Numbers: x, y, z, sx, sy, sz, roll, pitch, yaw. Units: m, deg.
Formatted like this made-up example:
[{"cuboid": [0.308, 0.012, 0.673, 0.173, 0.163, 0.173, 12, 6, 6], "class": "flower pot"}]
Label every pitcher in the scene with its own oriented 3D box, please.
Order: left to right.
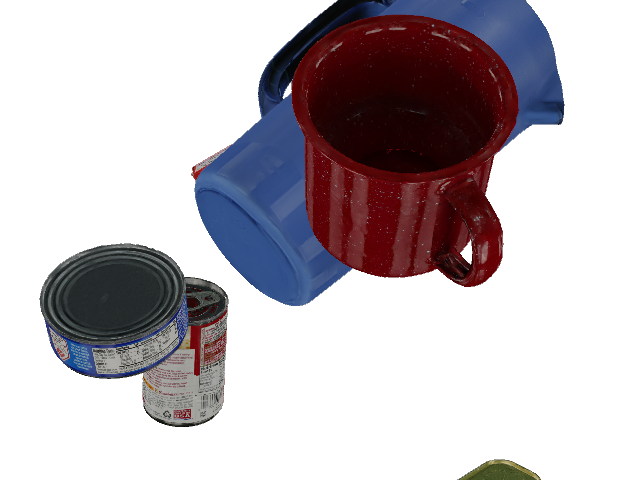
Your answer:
[{"cuboid": [0.029, -0.075, 0.719, 0.242, 0.145, 0.149, -41, 17, -21], "class": "pitcher"}]

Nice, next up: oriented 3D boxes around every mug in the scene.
[{"cuboid": [0.040, -0.029, 0.462, 0.093, 0.117, 0.081, -27, -30, -18], "class": "mug"}]

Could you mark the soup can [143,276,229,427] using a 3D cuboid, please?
[{"cuboid": [-0.109, 0.090, 0.857, 0.068, 0.102, 0.068, 4, 29, -2], "class": "soup can"}]

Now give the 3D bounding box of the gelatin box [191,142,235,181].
[{"cuboid": [-0.072, -0.060, 1.051, 0.089, 0.073, 0.030, -29, 19, 5], "class": "gelatin box"}]

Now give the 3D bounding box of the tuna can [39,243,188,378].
[{"cuboid": [-0.122, 0.042, 0.641, 0.086, 0.034, 0.086, 0, 40, 0], "class": "tuna can"}]

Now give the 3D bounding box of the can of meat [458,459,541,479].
[{"cuboid": [0.137, 0.245, 0.888, 0.101, 0.084, 0.058, -21, 28, -36], "class": "can of meat"}]
